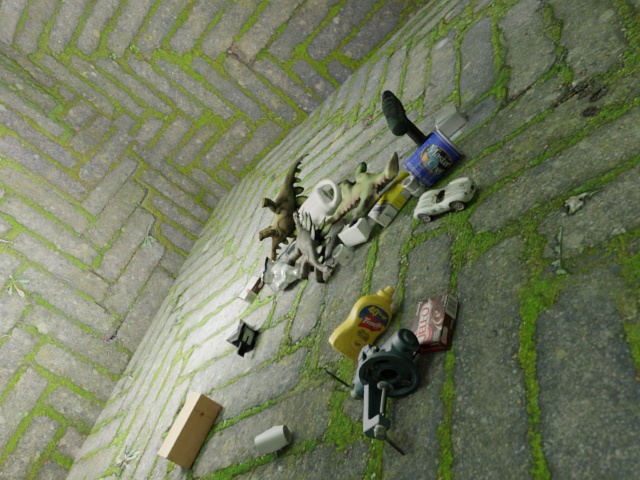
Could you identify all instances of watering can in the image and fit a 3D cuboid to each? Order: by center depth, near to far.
[{"bbox_3d":[0.006,-0.097,1.924,0.222,0.103,0.355,-48,31,18],"label":"watering can"}]

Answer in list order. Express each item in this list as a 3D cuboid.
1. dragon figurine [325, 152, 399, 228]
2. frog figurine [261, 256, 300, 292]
[{"bbox_3d":[0.119,-0.123,1.623,0.404,0.122,0.247,-49,9,25],"label":"dragon figurine"},{"bbox_3d":[-0.120,0.122,1.861,0.159,0.120,0.140,-3,30,16],"label":"frog figurine"}]
